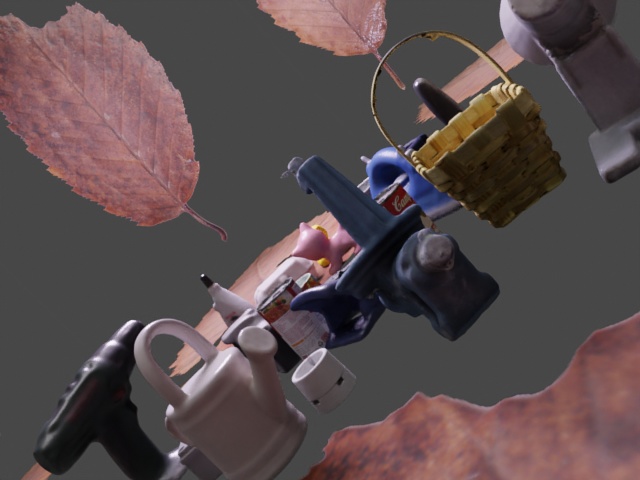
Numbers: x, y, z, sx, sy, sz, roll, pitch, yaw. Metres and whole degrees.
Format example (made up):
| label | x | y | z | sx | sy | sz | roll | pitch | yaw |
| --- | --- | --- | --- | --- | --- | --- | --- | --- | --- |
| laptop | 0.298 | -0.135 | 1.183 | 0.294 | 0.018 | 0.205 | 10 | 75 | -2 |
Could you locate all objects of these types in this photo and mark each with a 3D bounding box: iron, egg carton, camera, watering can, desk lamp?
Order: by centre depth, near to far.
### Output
| label | x | y | z | sx | sy | sz | roll | pitch | yaw |
| --- | --- | --- | --- | --- | --- | --- | --- | --- | --- |
| desk lamp | 0.265 | -0.193 | 0.572 | 0.117 | 0.213 | 0.203 | -38 | 9 | 30 |
| watering can | -0.106 | 0.154 | 0.596 | 0.173 | 0.194 | 0.101 | -42 | 8 | 4 |
| camera | -0.112 | 0.175 | 0.868 | 0.137 | 0.101 | 0.143 | -44 | 8 | -11 |
| iron | 0.148 | -0.104 | 0.953 | 0.119 | 0.141 | 0.258 | -44 | 8 | -11 |
| egg carton | -0.074 | 0.098 | 1.229 | 0.150 | 0.069 | 0.107 | -44 | 8 | -13 |

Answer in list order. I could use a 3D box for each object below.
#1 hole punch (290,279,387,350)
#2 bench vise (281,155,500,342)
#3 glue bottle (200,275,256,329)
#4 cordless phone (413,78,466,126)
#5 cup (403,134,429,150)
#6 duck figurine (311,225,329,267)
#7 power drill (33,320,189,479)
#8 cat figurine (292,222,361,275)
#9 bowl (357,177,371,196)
| label | x | y | z | sx | sy | sz | roll | pitch | yaw |
| --- | --- | --- | --- | --- | --- | --- | --- | --- | --- |
| hole punch | 0.029 | 0.076 | 0.740 | 0.101 | 0.091 | 0.108 | -48 | 9 | -34 |
| bench vise | 0.065 | -0.013 | 0.558 | 0.122 | 0.220 | 0.207 | -47 | 9 | -29 |
| glue bottle | -0.180 | 0.136 | 1.158 | 0.078 | 0.173 | 0.037 | -38 | 9 | 31 |
| cordless phone | 0.214 | -0.187 | 0.908 | 0.094 | 0.185 | 0.147 | -42 | 8 | 5 |
| cup | 0.196 | -0.146 | 1.119 | 0.118 | 0.095 | 0.091 | -46 | 9 | -29 |
| duck figurine | 0.011 | 0.003 | 1.265 | 0.078 | 0.086 | 0.104 | -48 | 10 | -37 |
| power drill | -0.270 | 0.255 | 0.812 | 0.075 | 0.208 | 0.230 | -35 | 11 | 44 |
| cat figurine | 0.010 | 0.004 | 1.138 | 0.128 | 0.118 | 0.067 | -41 | 8 | 10 |
| bowl | 0.116 | -0.092 | 1.300 | 0.167 | 0.075 | 0.167 | -41 | 8 | 7 |
